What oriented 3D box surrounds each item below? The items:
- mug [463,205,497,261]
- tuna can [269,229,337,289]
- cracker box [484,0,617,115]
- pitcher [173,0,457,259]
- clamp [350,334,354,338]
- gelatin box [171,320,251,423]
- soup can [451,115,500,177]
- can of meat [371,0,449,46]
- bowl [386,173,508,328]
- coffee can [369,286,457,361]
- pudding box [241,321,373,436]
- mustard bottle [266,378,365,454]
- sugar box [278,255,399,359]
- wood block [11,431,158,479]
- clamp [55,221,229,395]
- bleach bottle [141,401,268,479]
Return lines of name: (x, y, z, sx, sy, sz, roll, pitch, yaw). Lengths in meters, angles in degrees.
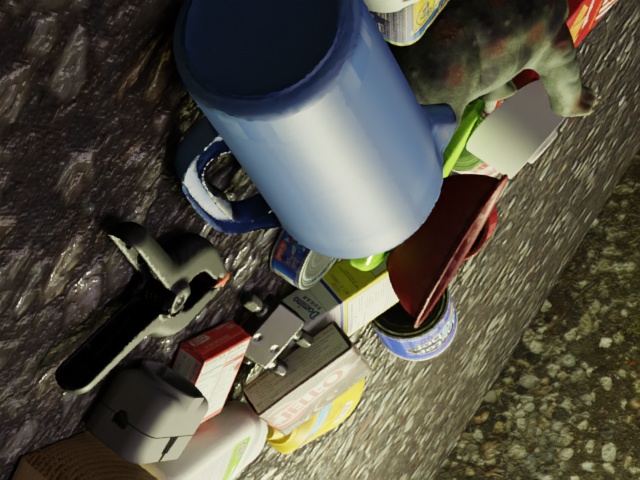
mug: (0.155, -0.017, 1.262, 0.117, 0.093, 0.081, -47, 171, 20)
tuna can: (-0.006, 0.001, 0.951, 0.086, 0.034, 0.086, -48, 161, -23)
cracker box: (0.246, -0.238, 1.105, 0.213, 0.072, 0.164, -49, 168, -15)
pitcher: (-0.012, -0.077, 0.681, 0.149, 0.145, 0.242, -66, 160, -10)
clamp: (0.046, 0.043, 1.153, 0.210, 0.036, 0.164, -57, 160, 2)
gelatin box: (-0.102, 0.118, 0.909, 0.073, 0.030, 0.089, -23, 141, -58)
soup can: (0.168, -0.103, 1.170, 0.068, 0.068, 0.102, -60, 161, 9)
can of meat: (0.070, -0.202, 0.768, 0.102, 0.057, 0.084, -52, 164, -13)
bowl: (0.106, -0.002, 0.966, 0.162, 0.055, 0.162, -56, 170, -15)
coffee can: (0.109, 0.082, 1.276, 0.103, 0.103, 0.140, -54, 162, -7)
pudding box: (-0.011, 0.135, 1.025, 0.113, 0.039, 0.090, -38, 155, -1)
mustard bottle: (-0.017, 0.194, 1.213, 0.096, 0.058, 0.191, -57, 163, 18)
sugar box: (0.028, 0.055, 1.053, 0.176, 0.048, 0.093, -31, 154, -17)
wood block: (-0.201, 0.257, 0.789, 0.206, 0.091, 0.090, -62, 161, 15)
clamp: (-0.117, 0.044, 0.730, 0.120, 0.039, 0.171, -58, 162, 10)
bleach bottle: (-0.114, 0.208, 0.981, 0.103, 0.068, 0.250, -62, 163, 14)
